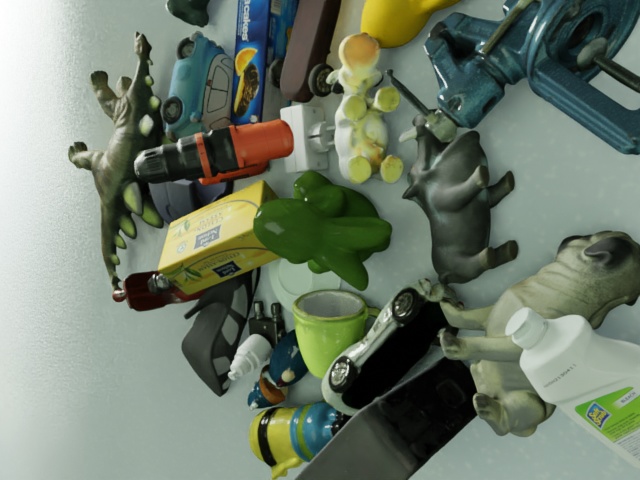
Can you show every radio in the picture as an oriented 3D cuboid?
[{"bbox_3d":[0.086,0.203,0.555,0.073,0.229,0.131,47,118,22],"label":"radio"}]

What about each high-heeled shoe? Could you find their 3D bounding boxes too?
[{"bbox_3d":[-0.141,0.135,0.846,0.086,0.145,0.248,30,142,28],"label":"high-heeled shoe"}]

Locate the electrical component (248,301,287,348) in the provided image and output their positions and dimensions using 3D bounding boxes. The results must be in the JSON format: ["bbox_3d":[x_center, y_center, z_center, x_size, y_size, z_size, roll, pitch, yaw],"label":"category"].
[{"bbox_3d":[-0.077,0.138,0.804,0.063,0.021,0.094,2,97,38],"label":"electrical component"}]

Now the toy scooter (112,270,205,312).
[{"bbox_3d":[-0.246,0.070,0.856,0.184,0.135,0.075,-20,82,37],"label":"toy scooter"}]

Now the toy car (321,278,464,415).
[{"bbox_3d":[0.082,0.127,0.625,0.201,0.073,0.056,-50,22,16],"label":"toy car"}]

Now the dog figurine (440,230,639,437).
[{"bbox_3d":[0.232,0.096,0.516,0.191,0.121,0.172,-26,114,21],"label":"dog figurine"}]

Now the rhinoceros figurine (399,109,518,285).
[{"bbox_3d":[0.144,-0.047,0.576,0.112,0.073,0.190,-11,91,47],"label":"rhinoceros figurine"}]

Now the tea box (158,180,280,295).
[{"bbox_3d":[-0.133,-0.002,0.746,0.170,0.068,0.098,-22,41,19],"label":"tea box"}]

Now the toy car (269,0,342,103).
[{"bbox_3d":[-0.002,-0.269,0.663,0.089,0.053,0.202,22,100,43],"label":"toy car"}]

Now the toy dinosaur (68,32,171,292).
[{"bbox_3d":[-0.335,-0.115,0.923,0.199,0.105,0.470,37,122,25],"label":"toy dinosaur"}]

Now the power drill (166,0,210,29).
[{"bbox_3d":[-0.162,-0.428,0.763,0.207,0.086,0.232,-43,72,26],"label":"power drill"}]

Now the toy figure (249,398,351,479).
[{"bbox_3d":[-0.022,0.264,0.741,0.180,0.082,0.089,-29,82,39],"label":"toy figure"}]

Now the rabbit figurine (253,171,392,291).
[{"bbox_3d":[-0.001,-0.002,0.622,0.159,0.170,0.121,28,106,28],"label":"rabbit figurine"}]

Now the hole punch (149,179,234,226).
[{"bbox_3d":[-0.203,-0.057,0.836,0.142,0.092,0.115,16,110,32],"label":"hole punch"}]

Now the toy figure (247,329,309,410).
[{"bbox_3d":[-0.057,0.193,0.769,0.058,0.064,0.154,38,118,12],"label":"toy figure"}]

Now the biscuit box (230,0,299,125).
[{"bbox_3d":[-0.074,-0.253,0.721,0.063,0.059,0.202,15,105,36],"label":"biscuit box"}]

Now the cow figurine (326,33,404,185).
[{"bbox_3d":[0.048,-0.148,0.628,0.098,0.068,0.167,-148,52,-76],"label":"cow figurine"}]

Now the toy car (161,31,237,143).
[{"bbox_3d":[-0.155,-0.209,0.776,0.103,0.109,0.161,15,95,13],"label":"toy car"}]

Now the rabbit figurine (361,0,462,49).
[{"bbox_3d":[0.092,-0.291,0.571,0.163,0.122,0.173,18,122,26],"label":"rabbit figurine"}]

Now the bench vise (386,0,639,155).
[{"bbox_3d":[0.204,-0.144,0.460,0.223,0.128,0.241,-41,55,7],"label":"bench vise"}]
